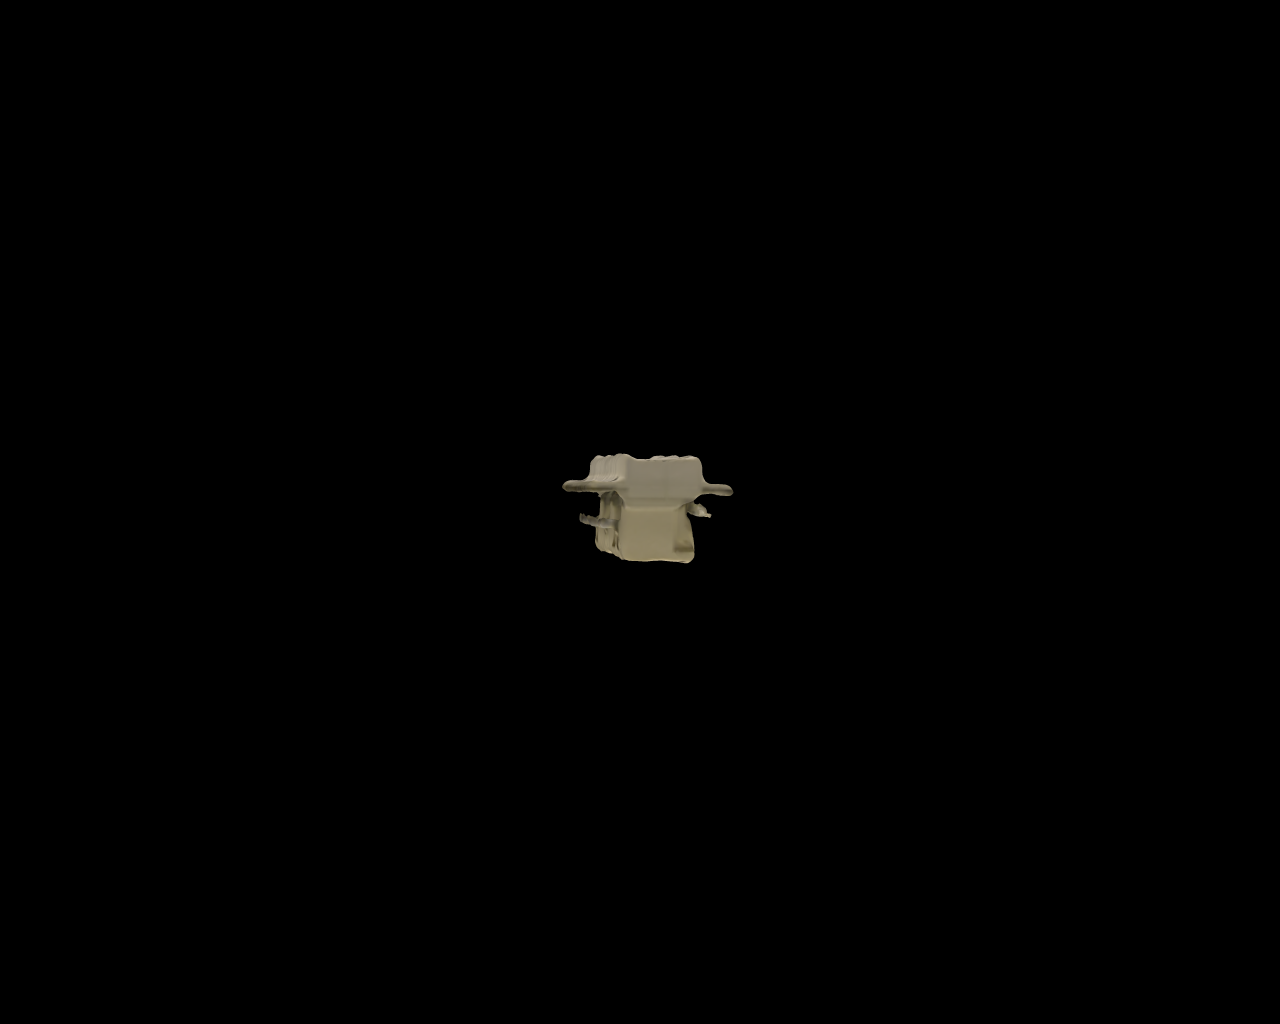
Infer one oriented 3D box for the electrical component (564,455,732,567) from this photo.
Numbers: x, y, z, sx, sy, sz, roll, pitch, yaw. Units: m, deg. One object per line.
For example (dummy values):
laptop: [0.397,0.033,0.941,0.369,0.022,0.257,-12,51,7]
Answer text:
electrical component: [0.001,-0.003,0.650,0.079,0.063,0.121,0,3,-11]
